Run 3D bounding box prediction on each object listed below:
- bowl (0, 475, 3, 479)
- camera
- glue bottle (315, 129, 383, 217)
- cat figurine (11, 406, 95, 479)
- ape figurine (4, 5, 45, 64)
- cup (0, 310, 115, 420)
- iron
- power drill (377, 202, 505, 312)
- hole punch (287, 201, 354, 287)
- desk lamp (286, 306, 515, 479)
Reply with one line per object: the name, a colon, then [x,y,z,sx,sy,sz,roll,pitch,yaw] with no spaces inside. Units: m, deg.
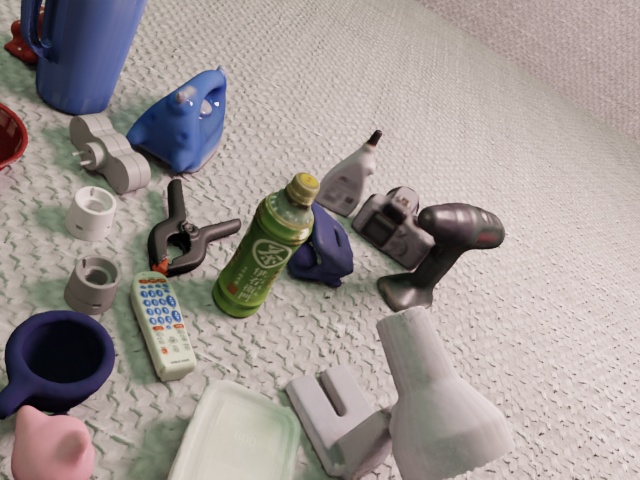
bowl: [-0.315,0.218,0.400,0.168,0.074,0.167,21,38,-18]
camera: [0.153,-0.043,1.034,0.143,0.100,0.137,37,36,3]
glue bottle: [0.060,-0.120,0.986,0.078,0.173,0.037,27,37,-10]
cat figurine: [-0.212,0.201,0.463,0.067,0.117,0.127,0,49,-38]
ape figurine: [-0.439,-0.320,0.885,0.076,0.092,0.077,3,47,-36]
cup: [-0.253,0.134,0.525,0.091,0.095,0.118,35,36,1]
iron: [-0.197,-0.218,0.920,0.119,0.141,0.258,31,37,-6]
power drill: [0.184,0.023,0.895,0.230,0.208,0.075,-7,53,-42]
hole punch: [0.008,0.003,0.877,0.101,0.091,0.108,15,41,-25]
desk lamp: [0.081,0.185,0.629,0.118,0.213,0.203,-6,53,-42]
